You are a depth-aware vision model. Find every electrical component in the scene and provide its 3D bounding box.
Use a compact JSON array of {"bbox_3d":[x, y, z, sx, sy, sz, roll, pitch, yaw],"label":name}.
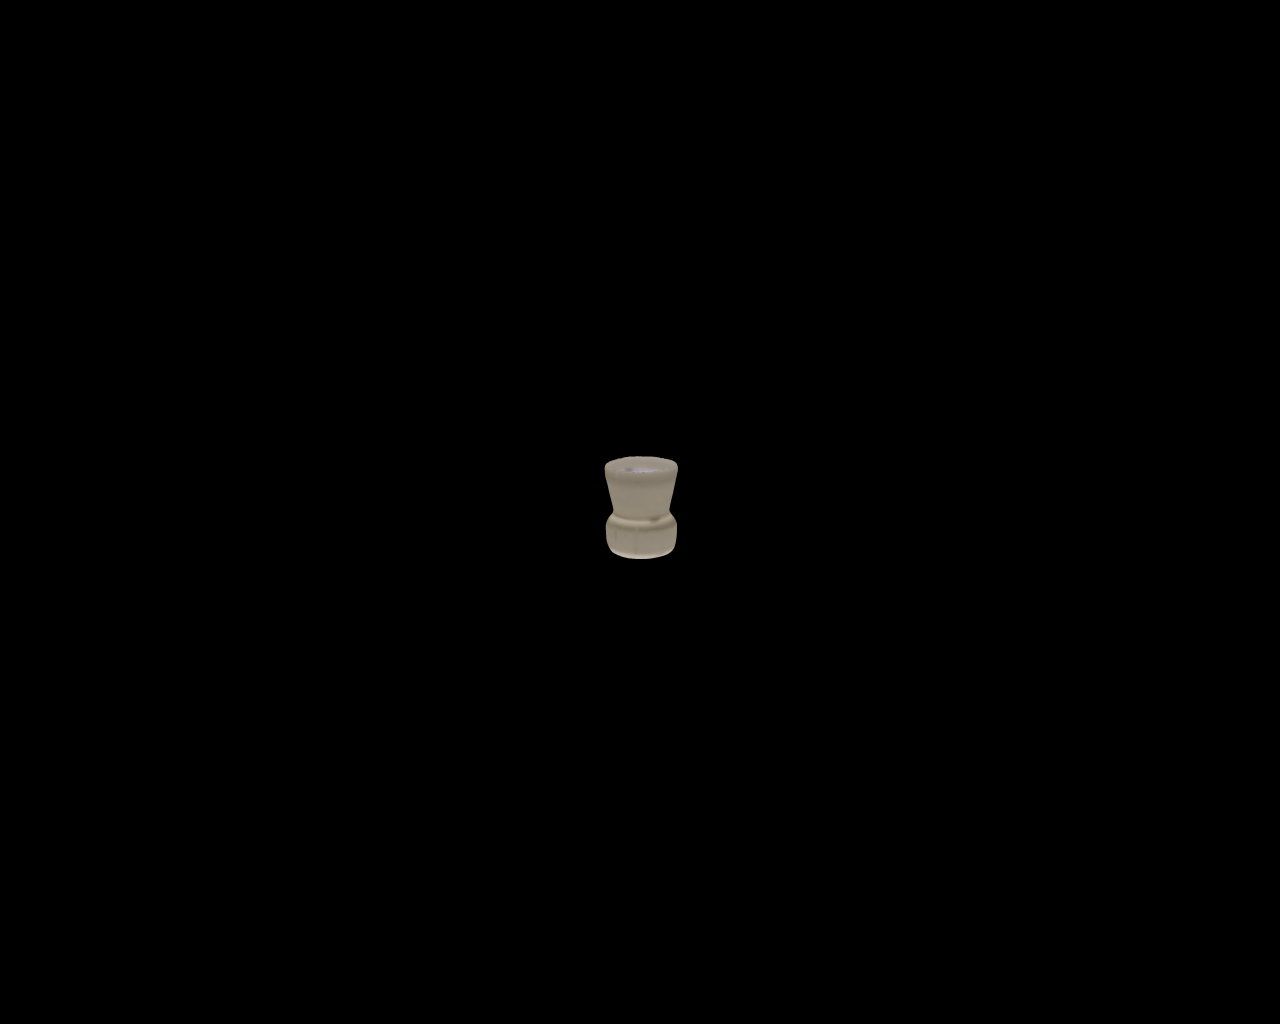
[{"bbox_3d":[0.001,-0.003,0.650,0.045,0.055,0.045,0,15,0],"label":"electrical component"}]
